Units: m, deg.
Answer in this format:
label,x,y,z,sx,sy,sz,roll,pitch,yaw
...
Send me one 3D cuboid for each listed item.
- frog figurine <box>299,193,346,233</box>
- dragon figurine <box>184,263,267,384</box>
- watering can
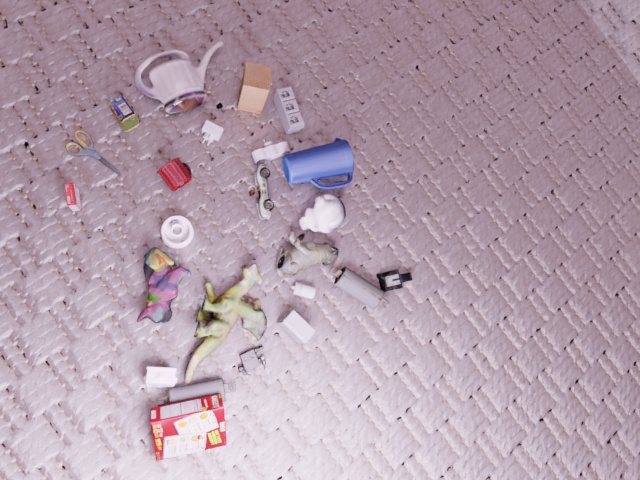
label,x,y,z,sx,sy,sz,roll,pitch,yaw
frog figurine,0.006,-0.092,1.821,0.160,0.123,0.136,-12,103,-28
dragon figurine,-0.286,0.272,1.685,0.242,0.122,0.412,14,84,-20
watering can,-0.463,-0.571,1.801,0.350,0.103,0.225,-25,87,-18
